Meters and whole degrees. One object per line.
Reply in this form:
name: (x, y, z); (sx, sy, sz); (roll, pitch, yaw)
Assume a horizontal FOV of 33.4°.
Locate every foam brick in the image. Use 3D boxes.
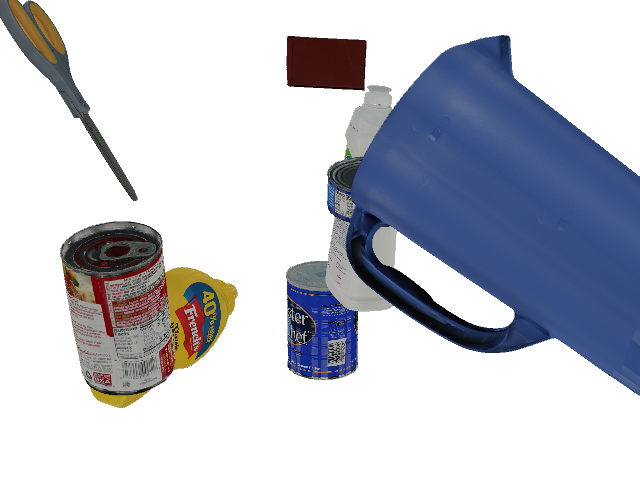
foam brick: (0.005, -0.182, 1.095); (0.078, 0.051, 0.053); (2, 11, -6)

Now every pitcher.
pitcher: (0.142, -0.002, 0.698); (0.144, 0.243, 0.149); (-43, -16, -34)

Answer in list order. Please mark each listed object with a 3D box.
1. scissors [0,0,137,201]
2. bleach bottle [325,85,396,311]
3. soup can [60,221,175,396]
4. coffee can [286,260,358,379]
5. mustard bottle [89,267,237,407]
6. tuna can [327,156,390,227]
scissors: (-0.216, -0.132, 0.940); (0.016, 0.201, 0.096); (-28, 26, 10)
bleach bottle: (0.057, -0.051, 1.235); (0.068, 0.251, 0.103); (-2, 22, -21)
soup can: (-0.137, 0.047, 0.736); (0.068, 0.102, 0.068); (-2, 30, 1)
coffee can: (0.003, 0.111, 1.507); (0.103, 0.140, 0.103); (0, 19, 0)
mustard bottle: (-0.140, 0.078, 1.003); (0.058, 0.096, 0.191); (11, 21, 29)
tuna can: (0.048, -0.044, 0.943); (0.086, 0.034, 0.086); (1, 26, -1)
